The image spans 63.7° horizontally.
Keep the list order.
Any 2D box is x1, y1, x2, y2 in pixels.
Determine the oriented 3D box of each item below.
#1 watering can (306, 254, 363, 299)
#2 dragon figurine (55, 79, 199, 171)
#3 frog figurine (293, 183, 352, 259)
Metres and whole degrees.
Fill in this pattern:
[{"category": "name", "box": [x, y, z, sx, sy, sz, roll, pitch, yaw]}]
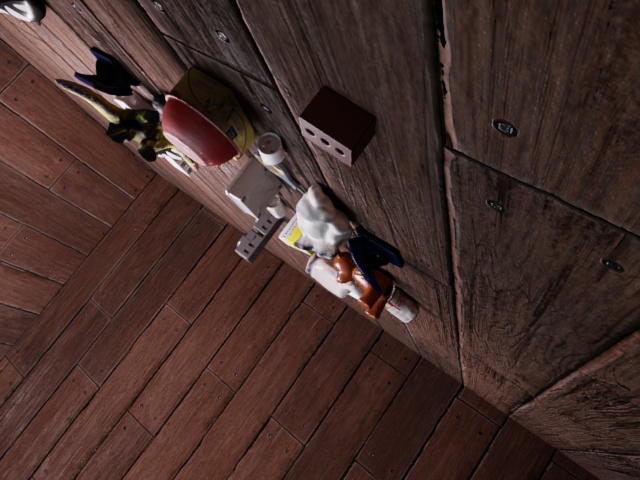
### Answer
[{"category": "watering can", "box": [0.053, 0.115, 1.697, 0.226, 0.105, 0.343, 34, 172, 16]}, {"category": "dragon figurine", "box": [-0.487, -0.307, 1.368, 0.406, 0.122, 0.245, 34, -179, -24]}, {"category": "frog figurine", "box": [0.003, -0.055, 1.084, 0.139, 0.123, 0.156, 39, 139, 49]}]
